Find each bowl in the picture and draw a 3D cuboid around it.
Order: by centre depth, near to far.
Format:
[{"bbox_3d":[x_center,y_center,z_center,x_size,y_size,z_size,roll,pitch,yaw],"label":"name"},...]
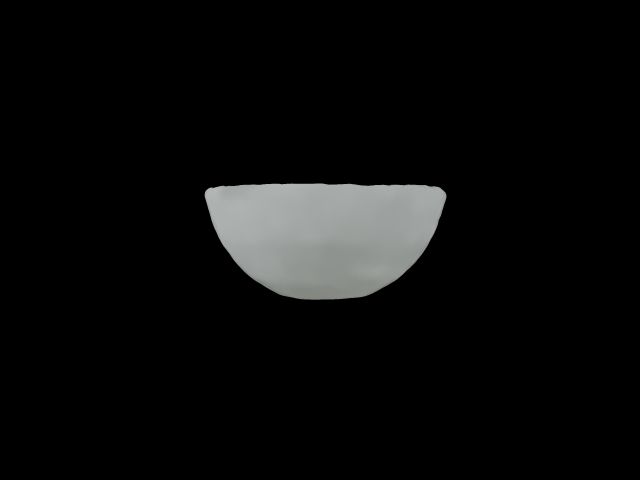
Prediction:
[{"bbox_3d":[0.004,0.001,0.400,0.167,0.075,0.167,0,2,0],"label":"bowl"}]
